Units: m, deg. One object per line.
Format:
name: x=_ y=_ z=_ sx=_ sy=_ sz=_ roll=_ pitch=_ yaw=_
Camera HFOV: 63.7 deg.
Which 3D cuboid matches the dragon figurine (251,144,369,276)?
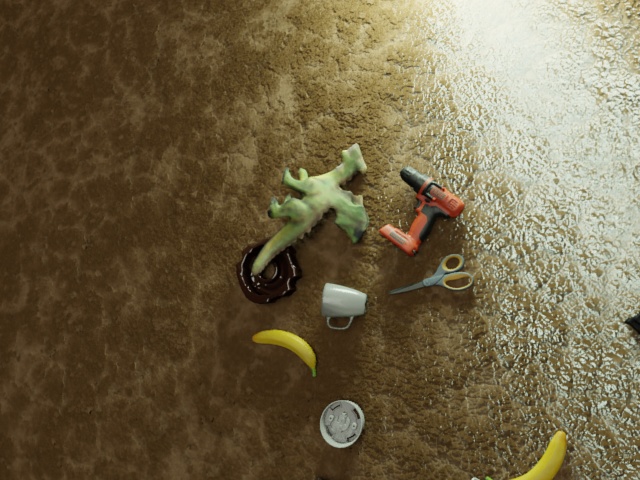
dragon figurine: x=0.004 y=-0.066 z=1.315 sx=0.243 sy=0.120 sz=0.415 roll=18 pitch=77 yaw=11
